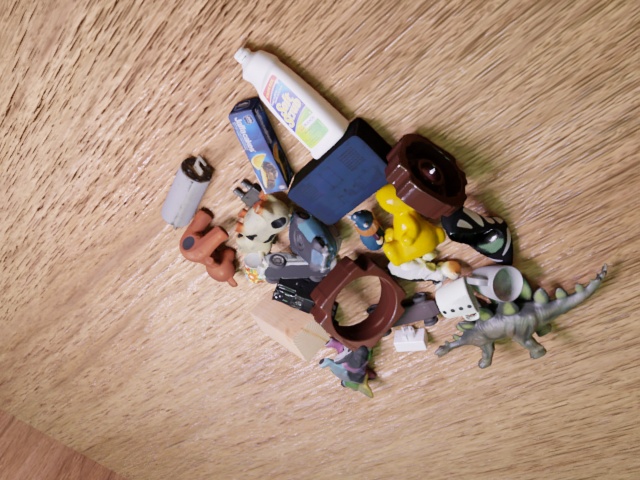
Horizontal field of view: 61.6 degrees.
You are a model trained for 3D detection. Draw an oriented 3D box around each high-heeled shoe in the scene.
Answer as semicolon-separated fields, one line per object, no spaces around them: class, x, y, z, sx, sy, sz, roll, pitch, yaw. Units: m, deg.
high-heeled shoe;0.342;0.008;1.131;0.086;0.145;0.248;-31;115;36

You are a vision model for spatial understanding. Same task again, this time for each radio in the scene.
radio;0.049;-0.136;1.140;0.131;0.073;0.229;37;132;-18

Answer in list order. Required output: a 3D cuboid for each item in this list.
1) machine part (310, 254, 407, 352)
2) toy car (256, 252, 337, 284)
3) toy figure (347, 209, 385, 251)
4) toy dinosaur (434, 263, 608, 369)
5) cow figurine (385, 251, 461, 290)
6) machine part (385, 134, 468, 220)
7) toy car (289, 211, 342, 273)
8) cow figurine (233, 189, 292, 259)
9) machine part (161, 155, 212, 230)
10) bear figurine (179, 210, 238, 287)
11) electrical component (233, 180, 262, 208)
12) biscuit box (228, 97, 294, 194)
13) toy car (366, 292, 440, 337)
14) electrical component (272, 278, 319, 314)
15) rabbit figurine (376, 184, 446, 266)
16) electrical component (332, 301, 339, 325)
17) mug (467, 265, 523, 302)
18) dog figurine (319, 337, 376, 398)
machine part;0.092;0.151;1.305;0.201;0.087;0.201;-48;120;0
toy car;-0.056;0.064;1.315;0.202;0.056;0.073;-1;139;-20
toy figure;0.106;-0.027;1.204;0.064;0.058;0.154;4;155;21
toy dinosaur;0.471;0.189;1.287;0.471;0.105;0.198;-29;114;30
cow figurine;0.242;0.072;1.270;0.167;0.068;0.098;18;138;4
machine part;0.206;-0.122;1.043;0.179;0.179;0.056;30;135;-11
toy car;-0.003;-0.004;1.247;0.103;0.162;0.109;-16;131;-28
cow figurine;-0.136;-0.026;1.272;0.127;0.085;0.195;31;137;-21
machine part;-0.317;-0.110;1.268;0.079;0.079;0.243;28;133;-9
bear figurine;-0.262;0.032;1.369;0.132;0.120;0.195;-50;142;0
electrical component;-0.155;-0.101;1.265;0.094;0.021;0.063;35;131;-17
biscuit box;-0.123;-0.197;1.142;0.059;0.063;0.202;-9;128;22
toy car;0.215;0.192;1.397;0.202;0.053;0.089;-21;101;30
electrical component;-0.042;0.118;1.365;0.134;0.115;0.058;19;138;-2
rabbit figurine;0.187;-0.050;1.152;0.162;0.122;0.173;-22;103;30
electrical component;0.017;0.197;1.445;0.119;0.075;0.048;43;129;-16
mug;0.382;0.095;1.216;0.109;0.107;0.080;-3;92;-16
dog figurine;0.112;0.363;1.549;0.192;0.108;0.219;-27;123;31
